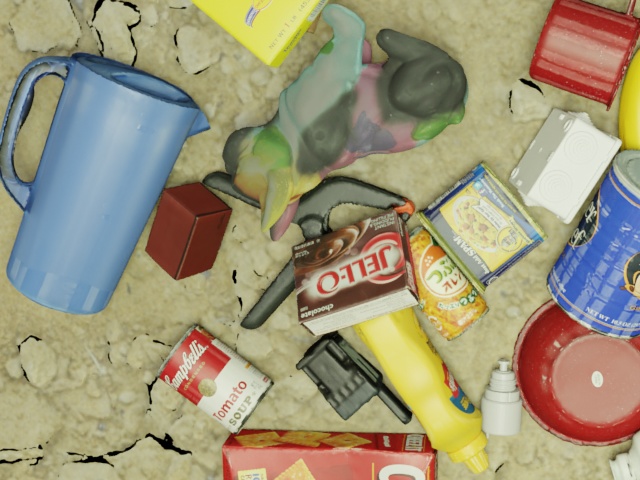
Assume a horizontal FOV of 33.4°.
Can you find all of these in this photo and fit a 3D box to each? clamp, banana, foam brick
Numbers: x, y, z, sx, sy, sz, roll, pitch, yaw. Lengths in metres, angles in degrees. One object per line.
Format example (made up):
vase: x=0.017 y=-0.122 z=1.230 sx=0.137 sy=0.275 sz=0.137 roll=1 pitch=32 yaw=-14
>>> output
clamp: x=-0.007 y=0.001 z=1.067 sx=0.210 sy=0.036 sz=0.164 roll=-7 pitch=96 yaw=13
banana: x=0.316 y=-0.092 z=1.006 sx=0.069 sy=0.037 sz=0.198 roll=-18 pitch=96 yaw=-9
foam brick: x=-0.131 y=-0.009 z=1.061 sx=0.051 sy=0.052 sz=0.078 roll=38 pitch=122 yaw=26

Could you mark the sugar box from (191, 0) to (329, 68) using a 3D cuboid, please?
sugar box: x=-0.080 y=-0.245 z=0.954 sx=0.176 sy=0.048 sz=0.093 roll=39 pitch=102 yaw=3

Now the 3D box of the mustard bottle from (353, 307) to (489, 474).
mustard bottle: x=0.105 y=0.143 z=1.035 sx=0.058 sy=0.096 sz=0.191 roll=-33 pitch=91 yaw=9

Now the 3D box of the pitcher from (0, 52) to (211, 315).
pitcher: x=-0.230 y=-0.057 z=1.050 sx=0.149 sy=0.144 sz=0.243 roll=29 pitch=104 yaw=20

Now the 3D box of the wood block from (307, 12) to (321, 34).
wood block: x=-0.018 y=-0.309 z=1.005 sx=0.091 sy=0.090 sz=0.206 roll=21 pitch=100 yaw=6

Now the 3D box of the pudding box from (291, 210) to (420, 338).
pudding box: x=0.032 y=0.032 z=0.999 sx=0.114 sy=0.039 sz=0.090 roll=-21 pitch=50 yaw=19

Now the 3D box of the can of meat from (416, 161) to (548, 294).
can of meat: x=0.156 y=-0.014 z=1.029 sx=0.084 sy=0.057 sz=0.102 roll=-40 pitch=90 yaw=9

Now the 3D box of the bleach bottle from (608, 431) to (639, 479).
bleach bottle: x=0.402 y=0.197 z=1.005 sx=0.251 sy=0.068 sz=0.102 roll=-17 pitch=100 yaw=10

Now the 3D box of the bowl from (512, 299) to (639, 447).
bowl: x=0.267 y=0.129 z=1.028 sx=0.162 sy=0.055 sz=0.162 roll=1 pitch=96 yaw=9

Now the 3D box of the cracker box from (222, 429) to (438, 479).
cracker box: x=0.011 y=0.281 z=1.080 sx=0.214 sy=0.072 sz=0.164 roll=1 pitch=97 yaw=9

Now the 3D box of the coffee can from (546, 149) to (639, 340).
coffee can: x=0.281 y=0.004 z=0.964 sx=0.103 sy=0.102 sz=0.140 roll=26 pitch=122 yaw=5

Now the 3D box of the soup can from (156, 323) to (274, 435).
soup can: x=-0.106 y=0.142 z=1.085 sx=0.102 sy=0.068 sz=0.068 roll=36 pitch=101 yaw=2

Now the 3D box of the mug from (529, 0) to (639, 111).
mug: x=0.246 y=-0.186 z=0.975 sx=0.081 sy=0.093 sz=0.117 roll=21 pitch=113 yaw=11
